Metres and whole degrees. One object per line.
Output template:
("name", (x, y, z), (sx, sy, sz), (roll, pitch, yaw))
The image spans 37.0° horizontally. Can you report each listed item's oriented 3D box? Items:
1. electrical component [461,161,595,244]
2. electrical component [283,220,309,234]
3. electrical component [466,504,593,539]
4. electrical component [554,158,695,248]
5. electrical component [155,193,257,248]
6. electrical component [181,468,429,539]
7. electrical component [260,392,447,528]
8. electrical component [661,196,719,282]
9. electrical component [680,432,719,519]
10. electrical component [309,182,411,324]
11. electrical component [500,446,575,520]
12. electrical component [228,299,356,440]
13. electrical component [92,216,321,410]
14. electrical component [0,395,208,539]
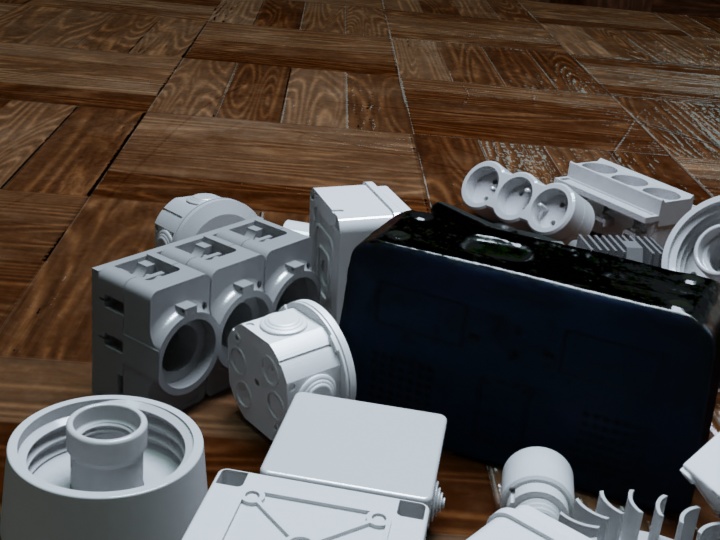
("electrical component", (0.169, -0.057, 1.038), (0.074, 0.052, 0.138), (28, -2, -44))
("electrical component", (-0.024, -0.014, 0.895), (0.081, 0.043, 0.043), (10, 23, 9))
("electrical component", (0.090, 0.160, 0.455), (0.113, 0.078, 0.057), (23, 31, 36))
("electrical component", (0.258, -0.060, 1.048), (0.079, 0.063, 0.121), (-9, 27, -33))
("electrical component", (-0.119, -0.020, 0.842), (0.080, 0.080, 0.051), (-11, 23, -35))
("electrical component", (-0.029, 0.147, 0.486), (0.109, 0.056, 0.108), (9, 22, 7))
("electrical component", (-0.003, 0.113, 0.583), (0.100, 0.048, 0.099), (8, 22, 7))
("electrical component", (0.273, -0.004, 0.782), (0.108, 0.108, 0.060), (29, -1, 44))
("electrical component", (0.224, 0.124, 0.560), (0.061, 0.096, 0.061), (-41, 32, -2))
("electrical component", (0.000, 0.000, 0.776), (0.057, 0.113, 0.078), (-5, 25, -18))
("electrical component", (0.096, 0.128, 0.582), (0.040, 0.040, 0.078), (8, 22, 6))
("electrical component", (-0.042, 0.062, 0.661), (0.051, 0.080, 0.080), (-17, 31, -34))
("electrical component", (-0.098, 0.029, 0.710), (0.062, 0.089, 0.150), (21, 27, 32))
("electrical component", (-0.131, 0.104, 0.558), (0.108, 0.060, 0.108), (5, 23, -2))
